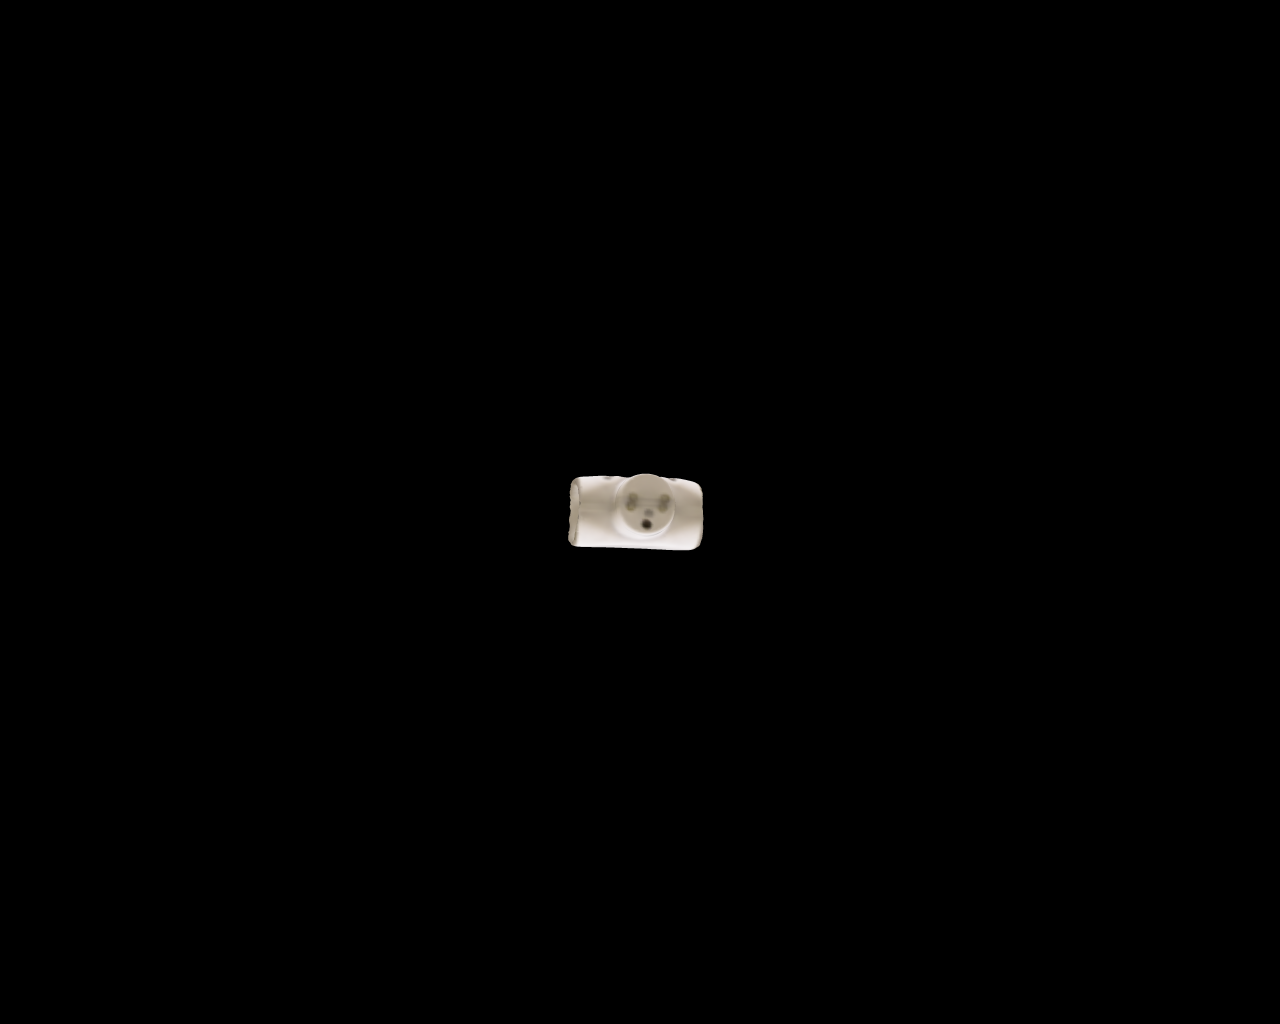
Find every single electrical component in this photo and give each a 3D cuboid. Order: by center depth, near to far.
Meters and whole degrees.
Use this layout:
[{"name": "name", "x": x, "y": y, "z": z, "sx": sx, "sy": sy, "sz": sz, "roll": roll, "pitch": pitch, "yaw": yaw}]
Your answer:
[{"name": "electrical component", "x": 0.001, "y": -0.003, "z": 0.650, "sx": 0.077, "sy": 0.044, "sz": 0.079, "roll": 2, "pitch": -11, "yaw": -12}]
